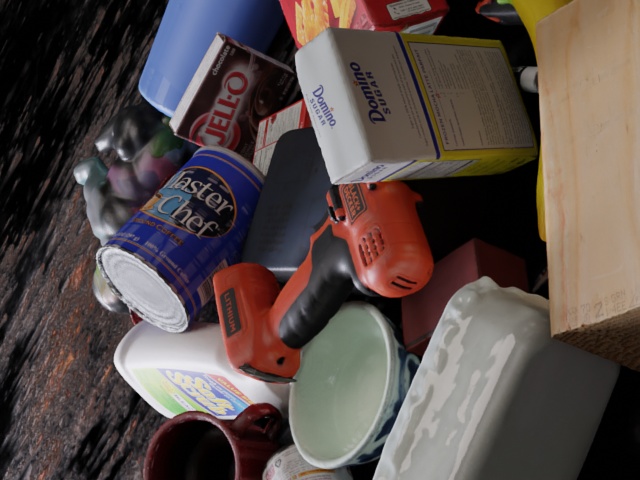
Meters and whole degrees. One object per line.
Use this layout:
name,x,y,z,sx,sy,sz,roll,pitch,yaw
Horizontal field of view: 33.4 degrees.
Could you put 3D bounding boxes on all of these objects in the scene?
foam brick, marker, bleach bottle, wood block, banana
foam brick,0.100,0.044,0.726,0.078,0.052,0.051,-37,43,40
marker,0.130,-0.124,0.808,0.121,0.020,0.020,20,90,59
bleach bottle,-0.082,0.110,0.926,0.251,0.102,0.068,-12,33,54
wood block,0.187,-0.040,0.600,0.090,0.090,0.206,-28,50,47
banana,0.158,-0.098,0.711,0.070,0.037,0.198,123,146,-65

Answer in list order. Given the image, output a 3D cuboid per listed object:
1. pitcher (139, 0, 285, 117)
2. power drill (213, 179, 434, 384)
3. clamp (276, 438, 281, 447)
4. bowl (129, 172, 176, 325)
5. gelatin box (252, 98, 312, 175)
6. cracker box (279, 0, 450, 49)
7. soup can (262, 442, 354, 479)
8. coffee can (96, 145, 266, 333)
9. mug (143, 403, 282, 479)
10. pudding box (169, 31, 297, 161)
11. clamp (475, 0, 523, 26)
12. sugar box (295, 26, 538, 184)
pitcher,-0.107,-0.251,1.153,0.243,0.145,0.149,-62,0,18
power drill,-0.005,0.001,0.772,0.188,0.057,0.184,-48,39,33
clamp,-0.085,0.240,0.917,0.120,0.039,0.171,-13,67,48
bowl,-0.135,0.016,1.065,0.162,0.055,0.162,14,-90,-81
gelatin box,-0.030,-0.089,1.029,0.089,0.030,0.073,-19,59,52
cracker box,0.012,-0.227,0.870,0.164,0.072,0.214,121,128,-68
soup can,0.000,0.204,0.774,0.069,0.068,0.102,-54,34,25
coffee can,-0.115,-0.002,0.952,0.140,0.102,0.103,-49,20,-30
mug,-0.073,0.177,0.852,0.093,0.081,0.117,41,100,31
pudding box,-0.090,-0.144,1.096,0.113,0.089,0.039,-61,31,13
clamp,0.190,-0.225,0.754,0.210,0.036,0.164,-27,51,52
sugar box,0.068,-0.089,0.714,0.048,0.175,0.093,-30,72,47
